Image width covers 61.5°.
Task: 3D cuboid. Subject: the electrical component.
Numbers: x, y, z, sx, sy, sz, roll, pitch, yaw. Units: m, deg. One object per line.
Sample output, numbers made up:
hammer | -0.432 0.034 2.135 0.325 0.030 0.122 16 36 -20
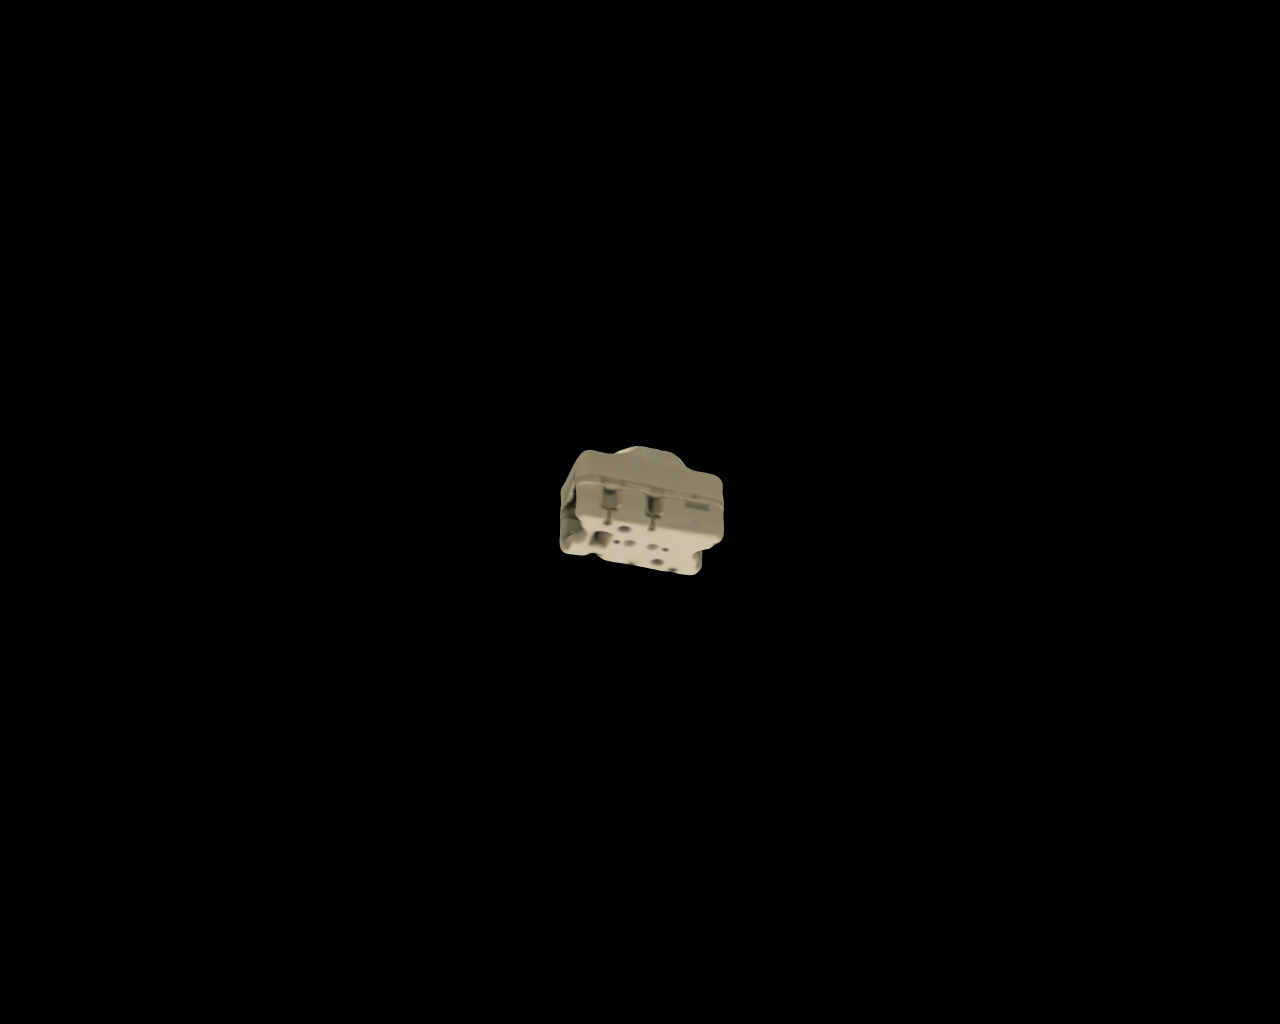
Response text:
electrical component | 0.001 -0.003 0.650 0.089 0.056 0.050 11 -35 -16
